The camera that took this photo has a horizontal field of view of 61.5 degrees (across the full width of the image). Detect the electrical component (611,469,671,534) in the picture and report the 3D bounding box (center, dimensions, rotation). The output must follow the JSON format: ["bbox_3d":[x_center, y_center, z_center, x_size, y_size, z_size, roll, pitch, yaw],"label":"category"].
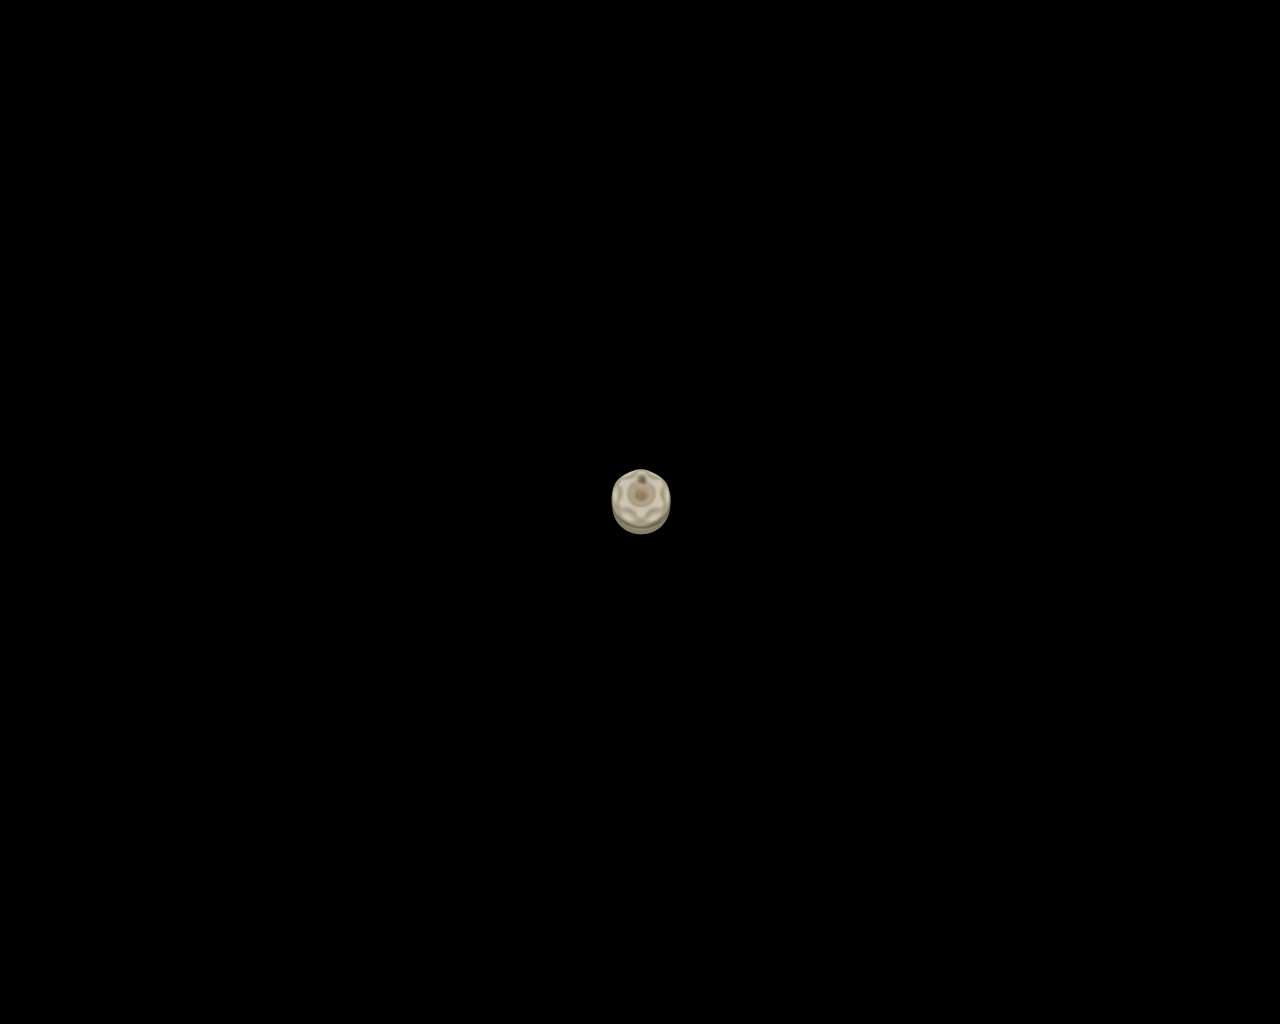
[{"bbox_3d":[0.001,-0.003,0.650,0.035,0.035,0.061,0,-16,0],"label":"electrical component"}]
